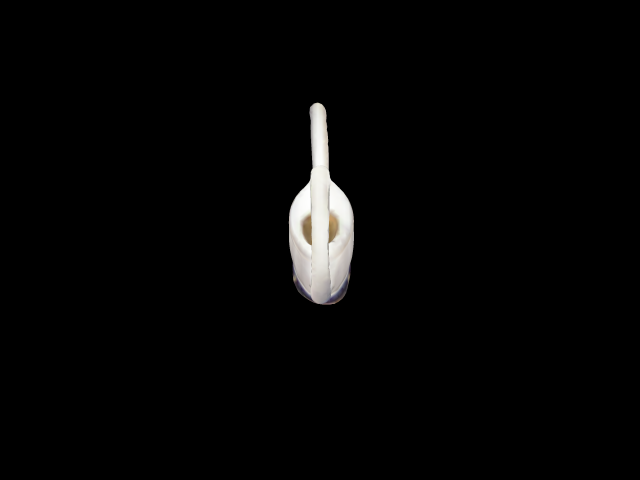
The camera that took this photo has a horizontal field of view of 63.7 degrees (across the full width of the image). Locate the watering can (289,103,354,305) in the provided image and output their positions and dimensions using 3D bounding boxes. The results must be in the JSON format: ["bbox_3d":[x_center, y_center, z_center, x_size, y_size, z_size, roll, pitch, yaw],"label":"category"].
[{"bbox_3d":[0.003,-0.043,0.850,0.104,0.356,0.219,0,-36,0],"label":"watering can"}]
